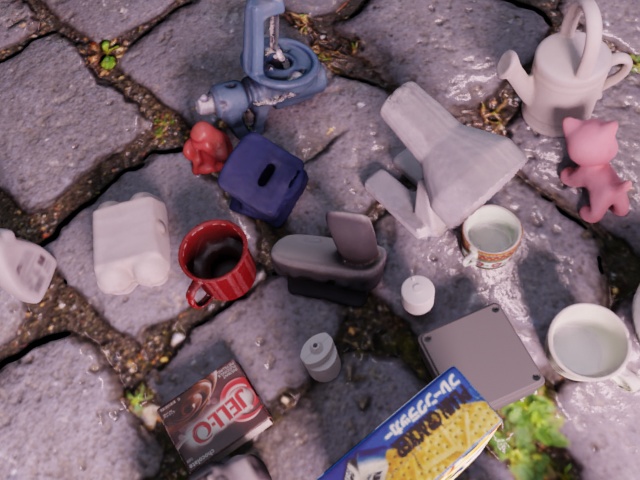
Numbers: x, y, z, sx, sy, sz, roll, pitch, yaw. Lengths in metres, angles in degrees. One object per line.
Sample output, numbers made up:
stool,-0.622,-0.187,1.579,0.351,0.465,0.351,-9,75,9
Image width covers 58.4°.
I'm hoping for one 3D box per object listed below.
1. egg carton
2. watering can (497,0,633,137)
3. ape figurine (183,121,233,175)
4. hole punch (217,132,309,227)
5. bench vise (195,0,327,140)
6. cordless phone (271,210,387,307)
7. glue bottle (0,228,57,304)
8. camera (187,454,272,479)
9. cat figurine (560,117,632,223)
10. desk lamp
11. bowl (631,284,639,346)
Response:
egg carton,-0.266,0.004,0.817,0.107,0.069,0.150,-16,61,0
watering can,0.337,-0.238,0.787,0.173,0.194,0.100,-24,61,-4
ape figurine,-0.171,-0.145,0.871,0.077,0.092,0.076,34,71,23
hole punch,-0.079,-0.089,0.827,0.101,0.091,0.109,20,66,18
bench vise,-0.087,-0.253,0.844,0.121,0.220,0.208,36,72,24
cordless phone,0.007,0.003,0.710,0.147,0.185,0.094,6,63,12
glue bottle,-0.424,0.020,0.771,0.037,0.173,0.078,6,63,12
camera,-0.104,0.317,0.604,0.143,0.101,0.136,-30,62,-8
cat figurine,0.366,-0.104,0.754,0.067,0.118,0.127,-19,60,-2
desk lamp,0.145,-0.087,0.722,0.118,0.214,0.202,-39,63,-13
bowl,0.436,0.106,0.654,0.167,0.075,0.167,-3,61,7
